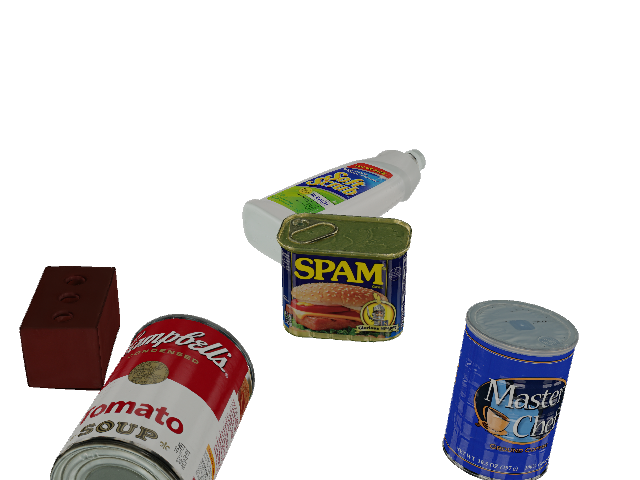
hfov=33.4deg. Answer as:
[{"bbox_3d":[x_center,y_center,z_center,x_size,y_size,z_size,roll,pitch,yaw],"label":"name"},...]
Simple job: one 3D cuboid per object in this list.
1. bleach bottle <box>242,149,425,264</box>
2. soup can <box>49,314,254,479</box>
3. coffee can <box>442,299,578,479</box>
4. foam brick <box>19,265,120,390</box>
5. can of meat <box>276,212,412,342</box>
[{"bbox_3d":[0.030,-0.055,1.313,0.250,0.068,0.103,-31,44,-34],"label":"bleach bottle"},{"bbox_3d":[-0.077,0.090,0.504,0.068,0.068,0.102,0,28,14],"label":"soup can"},{"bbox_3d":[0.176,0.140,0.998,0.103,0.140,0.103,6,21,-3],"label":"coffee can"},{"bbox_3d":[-0.172,0.060,0.741,0.053,0.051,0.078,1,31,-1],"label":"foam brick"},{"bbox_3d":[0.018,0.030,0.835,0.102,0.084,0.057,4,30,8],"label":"can of meat"}]
